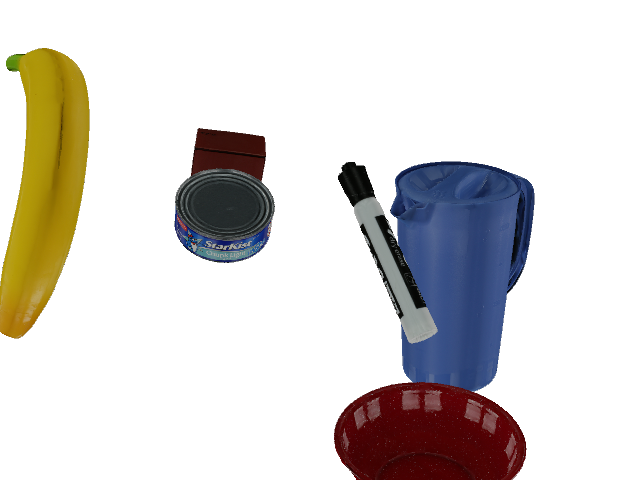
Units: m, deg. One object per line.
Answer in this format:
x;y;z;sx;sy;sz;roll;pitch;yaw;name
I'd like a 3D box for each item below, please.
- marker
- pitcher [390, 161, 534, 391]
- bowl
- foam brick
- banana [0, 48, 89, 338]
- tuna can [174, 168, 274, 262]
0.039;0.005;0.655;0.020;0.121;0.020;-20;-19;-7;marker
0.156;0.040;1.182;0.149;0.243;0.145;4;24;10;pitcher
0.092;0.188;0.911;0.162;0.055;0.162;0;28;0;bowl
-0.101;-0.086;1.169;0.078;0.051;0.053;7;29;-6;foam brick
-0.162;-0.042;0.630;0.037;0.198;0.070;14;-33;-31;banana
-0.084;-0.021;0.927;0.086;0.086;0.034;0;-43;-11;tuna can
